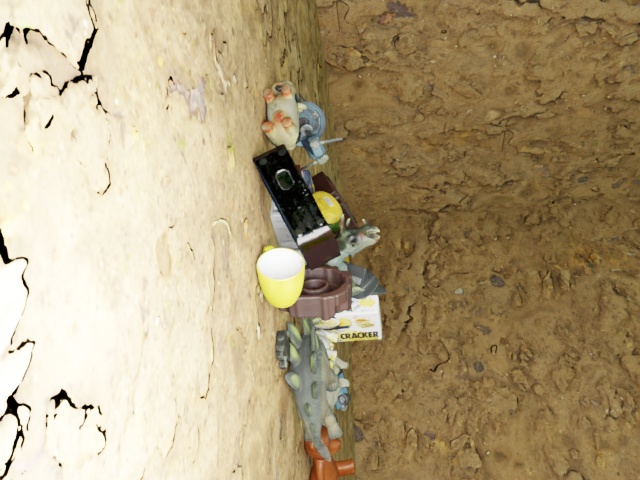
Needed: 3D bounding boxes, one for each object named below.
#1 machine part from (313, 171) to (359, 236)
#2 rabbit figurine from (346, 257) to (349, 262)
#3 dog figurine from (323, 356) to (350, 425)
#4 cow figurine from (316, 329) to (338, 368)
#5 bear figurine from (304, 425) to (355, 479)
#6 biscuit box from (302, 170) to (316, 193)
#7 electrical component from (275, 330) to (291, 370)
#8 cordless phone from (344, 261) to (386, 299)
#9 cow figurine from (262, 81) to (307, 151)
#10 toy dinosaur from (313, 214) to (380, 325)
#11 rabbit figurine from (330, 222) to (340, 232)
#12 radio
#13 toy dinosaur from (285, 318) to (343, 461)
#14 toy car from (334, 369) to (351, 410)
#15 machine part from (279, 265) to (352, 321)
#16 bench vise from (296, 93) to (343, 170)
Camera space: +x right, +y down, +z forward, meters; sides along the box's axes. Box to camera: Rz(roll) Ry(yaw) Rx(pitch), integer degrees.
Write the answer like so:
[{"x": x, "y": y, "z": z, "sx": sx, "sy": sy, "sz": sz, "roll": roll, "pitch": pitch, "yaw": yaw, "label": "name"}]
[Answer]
[{"x": 0.040, "y": -0.110, "z": 1.749, "sx": 0.200, "sy": 0.087, "sz": 0.202, "roll": 54, "pitch": 8, "yaw": -40, "label": "machine part"}, {"x": 0.013, "y": 0.009, "z": 1.738, "sx": 0.162, "sy": 0.122, "sz": 0.173, "roll": -87, "pitch": 152, "yaw": -68, "label": "rabbit figurine"}, {"x": 0.000, "y": 0.416, "z": 1.468, "sx": 0.172, "sy": 0.121, "sz": 0.190, "roll": -91, "pitch": -169, "yaw": -61, "label": "dog figurine"}, {"x": -0.006, "y": 0.299, "z": 1.399, "sx": 0.167, "sy": 0.098, "sz": 0.068, "roll": -80, "pitch": -173, "yaw": -62, "label": "cow figurine"}, {"x": 0.026, "y": 0.553, "z": 1.378, "sx": 0.120, "sy": 0.132, "sz": 0.195, "roll": -84, "pitch": 174, "yaw": -69, "label": "bear figurine"}, {"x": -0.043, "y": -0.123, "z": 1.532, "sx": 0.202, "sy": 0.059, "sz": 0.063, "roll": 72, "pitch": 15, "yaw": -66, "label": "biscuit box"}, {"x": -0.078, "y": 0.221, "z": 1.130, "sx": 0.094, "sy": 0.021, "sz": 0.063, "roll": -87, "pitch": 170, "yaw": -47, "label": "electrical component"}, {"x": 0.106, "y": 0.116, "z": 1.528, "sx": 0.184, "sy": 0.147, "sz": 0.088, "roll": 19, "pitch": 90, "yaw": -60, "label": "cordless phone"}, {"x": -0.079, "y": -0.289, "z": 1.227, "sx": 0.127, "sy": 0.086, "sz": 0.195, "roll": 65, "pitch": 18, "yaw": -56, "label": "cow figurine"}, {"x": 0.004, "y": 0.096, "z": 1.410, "sx": 0.404, "sy": 0.131, "sz": 0.192, "roll": -51, "pitch": -126, "yaw": 45, "label": "toy dinosaur"}, {"x": -0.003, "y": -0.005, "z": 1.507, "sx": 0.159, "sy": 0.121, "sz": 0.170, "roll": 45, "pitch": 34, "yaw": -67, "label": "rabbit figurine"}, {"x": -0.045, "y": -0.067, "z": 1.041, "sx": 0.230, "sy": 0.073, "sz": 0.131, "roll": 60, "pitch": -4, "yaw": 25, "label": "radio"}, {"x": -0.022, "y": 0.288, "z": 1.240, "sx": 0.472, "sy": 0.105, "sz": 0.198, "roll": -105, "pitch": 180, "yaw": -55, "label": "toy dinosaur"}, {"x": 0.026, "y": 0.417, "z": 1.555, "sx": 0.109, "sy": 0.103, "sz": 0.161, "roll": 67, "pitch": 9, "yaw": -77, "label": "toy car"}, {"x": -0.011, "y": 0.112, "z": 1.171, "sx": 0.179, "sy": 0.179, "sz": 0.056, "roll": -79, "pitch": 167, "yaw": -68, "label": "machine part"}, {"x": -0.029, "y": -0.267, "z": 1.401, "sx": 0.241, "sy": 0.129, "sz": 0.223, "roll": -118, "pitch": -171, "yaw": -58, "label": "bench vise"}]
